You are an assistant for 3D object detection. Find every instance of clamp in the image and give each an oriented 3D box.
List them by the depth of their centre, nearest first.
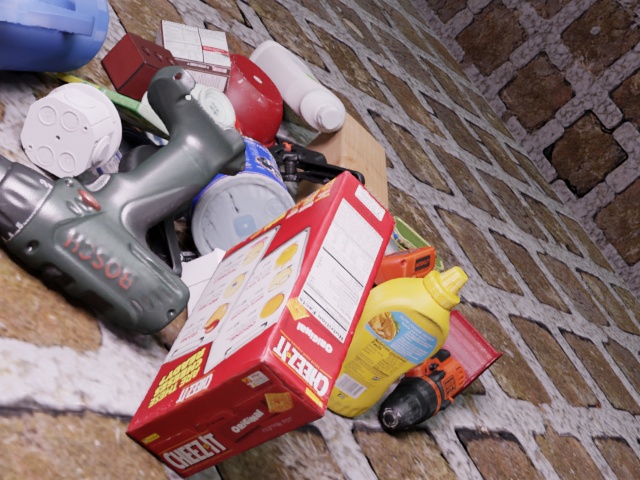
[{"bbox_3d":[-0.165,-0.044,0.974,0.120,0.039,0.171,43,26,-26],"label":"clamp"},{"bbox_3d":[-0.045,-0.090,1.325,0.164,0.036,0.210,0,15,-11],"label":"clamp"}]

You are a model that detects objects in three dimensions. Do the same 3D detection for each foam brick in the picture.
[{"bbox_3d":[-0.202,-0.195,1.231,0.078,0.051,0.053,14,38,-58],"label":"foam brick"}]

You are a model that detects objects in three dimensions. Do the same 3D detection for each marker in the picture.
[{"bbox_3d":[-0.144,0.020,0.997,0.020,0.020,0.121,54,20,16],"label":"marker"}]

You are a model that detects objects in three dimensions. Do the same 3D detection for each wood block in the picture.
[{"bbox_3d":[0.032,-0.086,1.466,0.090,0.091,0.206,42,20,-17],"label":"wood block"}]

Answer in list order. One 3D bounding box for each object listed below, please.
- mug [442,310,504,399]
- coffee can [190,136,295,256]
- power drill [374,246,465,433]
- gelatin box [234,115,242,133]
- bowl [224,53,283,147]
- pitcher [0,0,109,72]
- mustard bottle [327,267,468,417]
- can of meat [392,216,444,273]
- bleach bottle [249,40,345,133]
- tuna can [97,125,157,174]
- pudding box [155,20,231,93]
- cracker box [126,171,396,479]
[{"bbox_3d":[0.166,0.145,1.338,0.081,0.093,0.117,48,-12,13],"label":"mug"},{"bbox_3d":[-0.082,-0.038,1.077,0.102,0.103,0.140,40,10,-22],"label":"coffee can"},{"bbox_3d":[0.100,0.108,1.194,0.184,0.057,0.187,-19,99,-63],"label":"power drill"},{"bbox_3d":[-0.129,-0.141,1.316,0.073,0.030,0.089,35,24,-34],"label":"gelatin box"},{"bbox_3d":[-0.102,-0.201,1.453,0.162,0.055,0.162,41,21,-20],"label":"bowl"},{"bbox_3d":[-0.285,-0.212,0.969,0.149,0.145,0.242,60,18,6],"label":"pitcher"},{"bbox_3d":[0.069,0.092,1.053,0.096,0.192,0.058,38,22,-27],"label":"mustard bottle"},{"bbox_3d":[0.100,0.030,1.402,0.102,0.084,0.057,40,22,-23],"label":"can of meat"},{"bbox_3d":[-0.028,-0.210,1.514,0.102,0.068,0.251,34,9,-27],"label":"bleach bottle"},{"bbox_3d":[-0.184,-0.072,1.065,0.086,0.034,0.086,41,21,-20],"label":"tuna can"},{"bbox_3d":[-0.162,-0.236,1.363,0.090,0.039,0.113,8,32,-16],"label":"pudding box"},{"bbox_3d":[-0.039,0.065,0.827,0.072,0.164,0.213,43,41,-18],"label":"cracker box"}]
